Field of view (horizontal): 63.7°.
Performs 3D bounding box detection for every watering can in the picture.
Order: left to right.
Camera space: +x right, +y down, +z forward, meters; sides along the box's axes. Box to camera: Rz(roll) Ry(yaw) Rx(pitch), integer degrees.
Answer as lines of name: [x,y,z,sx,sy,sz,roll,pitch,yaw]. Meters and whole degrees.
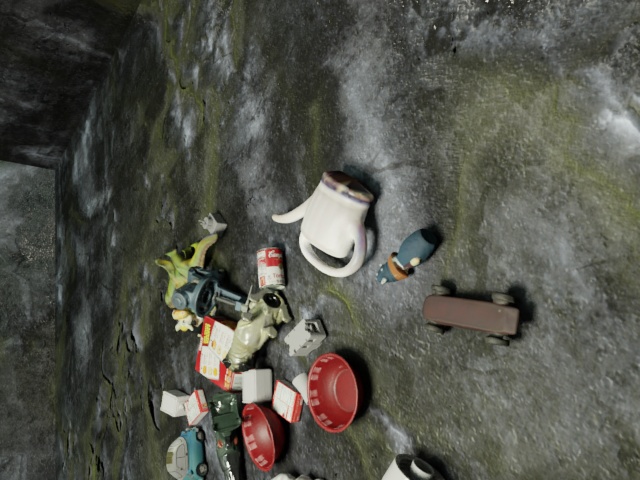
watering can: [0.004,-0.061,1.203,0.353,0.103,0.222,38,110,45]

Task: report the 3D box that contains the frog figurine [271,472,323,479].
frog figurine: [-0.054,0.582,1.154,0.160,0.120,0.140,-34,39,-3]

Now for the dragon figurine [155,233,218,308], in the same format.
dragon figurine: [-0.420,0.134,1.688,0.406,0.123,0.244,-20,84,48]
